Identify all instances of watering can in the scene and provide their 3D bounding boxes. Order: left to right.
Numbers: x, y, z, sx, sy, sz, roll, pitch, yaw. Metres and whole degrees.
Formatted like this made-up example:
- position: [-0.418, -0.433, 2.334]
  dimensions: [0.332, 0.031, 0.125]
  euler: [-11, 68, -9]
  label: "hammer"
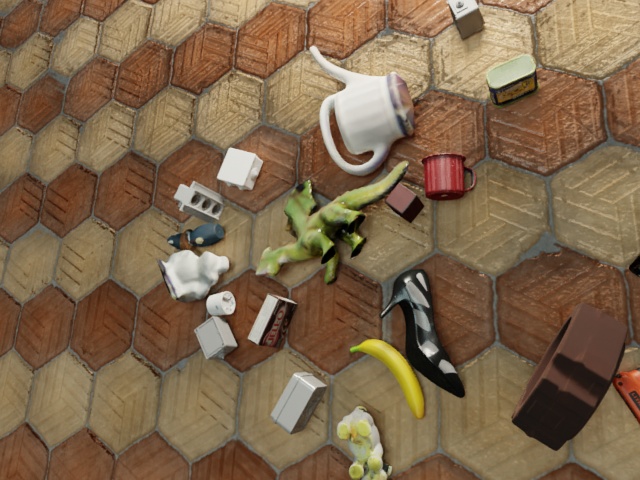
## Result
- position: [0.095, -0.326, 1.199]
  dimensions: [0.223, 0.104, 0.350]
  euler: [-16, 81, 20]
  label: "watering can"

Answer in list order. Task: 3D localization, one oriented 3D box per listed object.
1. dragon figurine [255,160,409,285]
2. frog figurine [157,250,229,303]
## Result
- position: [0.004, -0.059, 1.179]
  dimensions: [0.410, 0.120, 0.246]
  euler: [-51, 54, 1]
  label: "dragon figurine"
- position: [-0.309, 0.080, 1.290]
  dimensions: [0.160, 0.119, 0.140]
  euler: [-21, 52, -21]
  label: "frog figurine"
